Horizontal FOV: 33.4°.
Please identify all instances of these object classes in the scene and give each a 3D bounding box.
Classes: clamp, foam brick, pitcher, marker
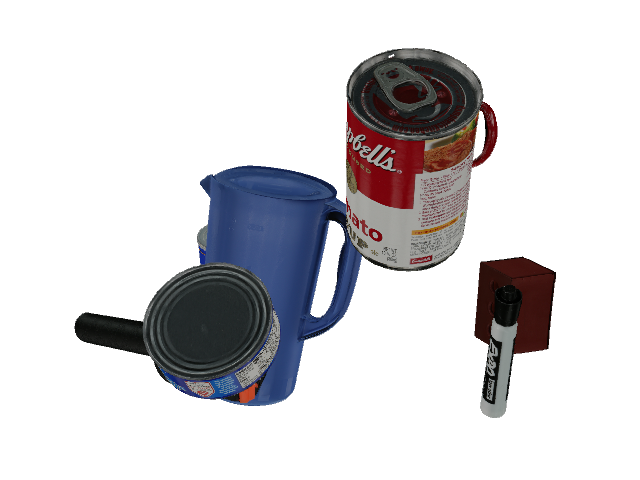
[{"bbox_3d":[-0.093,0.084,0.892,0.164,0.036,0.210,-10,16,-32],"label":"clamp"},{"bbox_3d":[0.181,0.060,0.995,0.051,0.078,0.053,-7,19,-26],"label":"foam brick"},{"bbox_3d":[-0.055,0.050,1.133,0.144,0.243,0.149,1,18,-25],"label":"pitcher"},{"bbox_3d":[0.126,0.078,0.746,0.020,0.121,0.020,-1,40,0],"label":"marker"}]

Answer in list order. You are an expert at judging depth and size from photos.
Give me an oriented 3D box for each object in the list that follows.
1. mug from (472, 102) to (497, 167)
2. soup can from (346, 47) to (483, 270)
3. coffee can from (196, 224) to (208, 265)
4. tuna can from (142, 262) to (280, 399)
[{"bbox_3d":[0.089,-0.088,0.875,0.117,0.081,0.093,5,12,26],"label":"mug"},{"bbox_3d":[0.047,-0.041,0.565,0.068,0.068,0.102,0,-42,1],"label":"soup can"},{"bbox_3d":[-0.098,0.054,1.335,0.103,0.140,0.103,-2,25,1],"label":"coffee can"},{"bbox_3d":[-0.069,0.059,0.693,0.086,0.086,0.033,0,-33,13],"label":"tuna can"}]
